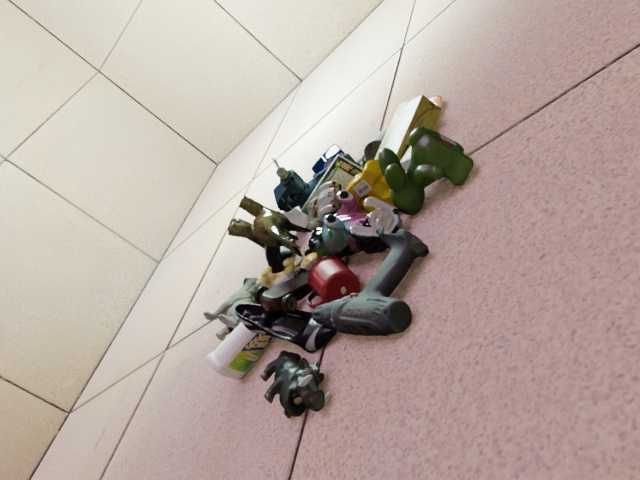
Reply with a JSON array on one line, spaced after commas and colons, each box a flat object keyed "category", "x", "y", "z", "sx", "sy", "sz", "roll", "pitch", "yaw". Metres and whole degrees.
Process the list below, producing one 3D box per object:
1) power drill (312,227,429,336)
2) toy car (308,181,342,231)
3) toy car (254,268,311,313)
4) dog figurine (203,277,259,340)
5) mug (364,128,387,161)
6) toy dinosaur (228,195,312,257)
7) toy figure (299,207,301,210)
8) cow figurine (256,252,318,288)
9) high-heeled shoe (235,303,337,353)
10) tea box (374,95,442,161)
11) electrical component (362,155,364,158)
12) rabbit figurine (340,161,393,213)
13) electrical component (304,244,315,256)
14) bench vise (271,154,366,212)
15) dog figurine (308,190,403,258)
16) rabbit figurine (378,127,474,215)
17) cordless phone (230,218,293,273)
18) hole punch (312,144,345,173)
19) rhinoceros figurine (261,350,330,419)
[{"category": "power drill", "x": 0.093, "y": 0.077, "z": 0.973, "sx": 0.207, "sy": 0.086, "sz": 0.232, "roll": -53, "pitch": 26, "yaw": -19}, {"category": "toy car", "x": 0.009, "y": -0.075, "z": 1.246, "sx": 0.201, "sy": 0.056, "sz": 0.073, "roll": 131, "pitch": 141, "yaw": -71}, {"category": "toy car", "x": -0.052, "y": 0.109, "z": 1.157, "sx": 0.089, "sy": 0.053, "sz": 0.202, "roll": 7, "pitch": 17, "yaw": 33}, {"category": "dog figurine", "x": -0.179, "y": 0.176, "z": 1.397, "sx": 0.173, "sy": 0.121, "sz": 0.190, "roll": 20, "pitch": 50, "yaw": 35}, {"category": "mug", "x": 0.162, "y": -0.238, "z": 1.392, "sx": 0.109, "sy": 0.081, "sz": 0.107, "roll": -39, "pitch": 11, "yaw": 46}, {"category": "toy dinosaur", "x": -0.122, "y": -0.031, "z": 1.351, "sx": 0.471, "sy": 0.198, "sz": 0.105, "roll": -117, "pitch": 48, "yaw": -81}, {"category": "toy figure", "x": -0.020, "y": -0.098, "z": 1.564, "sx": 0.155, "sy": 0.058, "sz": 0.064, "roll": -158, "pitch": 67, "yaw": -67}, {"category": "cow figurine", "x": -0.061, "y": 0.095, "z": 1.292, "sx": 0.167, "sy": 0.098, "sz": 0.068, "roll": -22, "pitch": 25, "yaw": 20}, {"category": "high-heeled shoe", "x": -0.075, "y": 0.162, "z": 1.106, "sx": 0.249, "sy": 0.145, "sz": 0.086, "roll": -24, "pitch": 35, "yaw": 55}, {"category": "tea box", "x": 0.208, "y": -0.248, "z": 1.276, "sx": 0.098, "sy": 0.068, "sz": 0.169, "roll": 5, "pitch": 69, "yaw": 64}, {"category": "electrical component", "x": 0.088, "y": -0.173, "z": 1.470, "sx": 0.119, "sy": 0.047, "sz": 0.075, "roll": -24, "pitch": 34, "yaw": 48}, {"category": "rabbit figurine", "x": 0.124, "y": -0.107, "z": 1.232, "sx": 0.162, "sy": 0.122, "sz": 0.173, "roll": -48, "pitch": 4, "yaw": 37}, {"category": "electrical component", "x": 0.010, "y": 0.016, "z": 1.326, "sx": 0.102, "sy": 0.045, "sz": 0.078, "roll": -48, "pitch": 49, "yaw": 15}, {"category": "bench vise", "x": 0.004, "y": -0.149, "z": 1.385, "sx": 0.240, "sy": 0.223, "sz": 0.129, "roll": -35, "pitch": 30, "yaw": 16}, {"category": "dog figurine", "x": 0.069, "y": 0.002, "z": 1.152, "sx": 0.219, "sy": 0.192, "sz": 0.108, "roll": 96, "pitch": -166, "yaw": -58}, {"category": "rabbit figurine", "x": 0.193, "y": -0.124, "z": 1.056, "sx": 0.170, "sy": 0.159, "sz": 0.121, "roll": -59, "pitch": 25, "yaw": 26}, {"category": "cordless phone", "x": -0.173, "y": 0.004, "z": 1.520, "sx": 0.088, "sy": 0.184, "sz": 0.147, "roll": -53, "pitch": 19, "yaw": 20}, {"category": "hole punch", "x": 0.046, "y": -0.206, "z": 1.562, "sx": 0.142, "sy": 0.092, "sz": 0.116, "roll": -44, "pitch": 25, "yaw": 10}, {"category": "rhinoceros figurine", "x": -0.042, "y": 0.264, "z": 0.984, "sx": 0.112, "sy": 0.073, "sz": 0.190, "roll": -43, "pitch": 17, "yaw": -7}]
